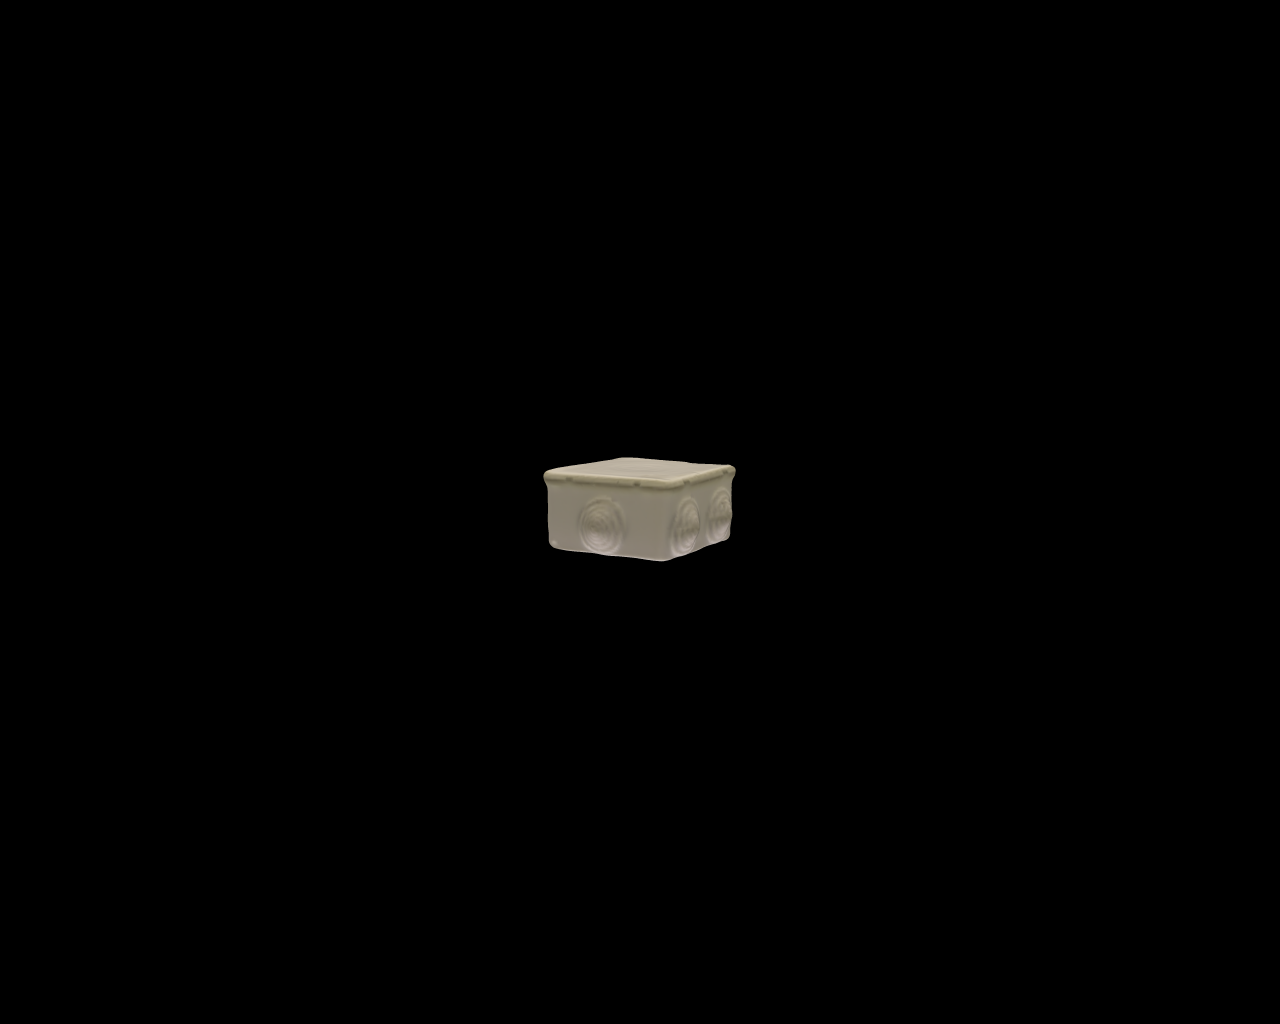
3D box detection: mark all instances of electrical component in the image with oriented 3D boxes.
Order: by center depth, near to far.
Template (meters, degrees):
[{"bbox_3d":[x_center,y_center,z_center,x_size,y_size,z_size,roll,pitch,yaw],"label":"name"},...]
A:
[{"bbox_3d":[0.001,-0.003,0.650,0.100,0.048,0.100,6,11,31],"label":"electrical component"}]
